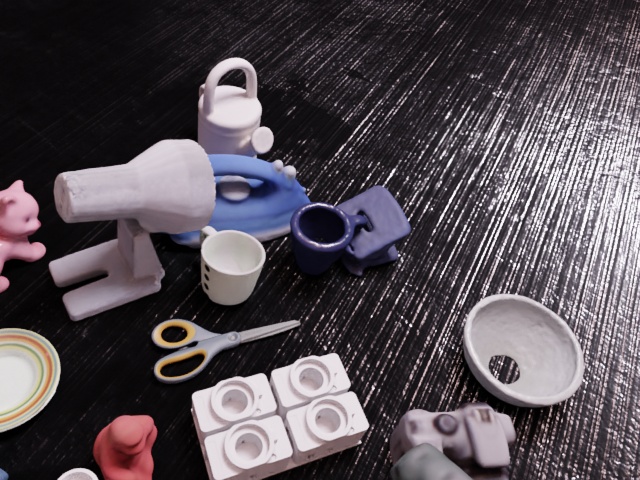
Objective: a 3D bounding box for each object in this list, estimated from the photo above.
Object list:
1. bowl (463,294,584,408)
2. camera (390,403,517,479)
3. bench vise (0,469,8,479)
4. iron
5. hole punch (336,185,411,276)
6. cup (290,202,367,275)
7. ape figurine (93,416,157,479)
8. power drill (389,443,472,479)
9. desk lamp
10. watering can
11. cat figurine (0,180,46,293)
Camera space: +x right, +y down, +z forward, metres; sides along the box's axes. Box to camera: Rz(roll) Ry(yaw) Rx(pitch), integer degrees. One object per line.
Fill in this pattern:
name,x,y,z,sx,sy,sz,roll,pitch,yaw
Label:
bowl,0.267,0.162,0.790,0.167,0.075,0.167,7,50,-8
camera,0.168,0.268,0.664,0.143,0.101,0.136,2,51,-12
bench vise,-0.409,0.174,0.526,0.207,0.220,0.121,13,50,-2
iron,-0.120,-0.076,0.848,0.259,0.141,0.118,-3,52,-16
hole punch,0.072,-0.016,0.878,0.101,0.091,0.108,-15,56,-23
cup,0.008,0.003,0.845,0.118,0.095,0.091,-13,56,-22
ape figurine,-0.208,0.221,0.619,0.076,0.092,0.078,29,51,11
power drill,0.146,0.315,0.550,0.076,0.208,0.229,-28,62,-30
desk lamp,-0.241,-0.019,0.727,0.204,0.213,0.117,-23,60,-28
watering can,-0.137,-0.196,0.907,0.172,0.194,0.101,29,51,11
cat figurine,-0.412,-0.013,0.744,0.067,0.118,0.128,25,50,8
